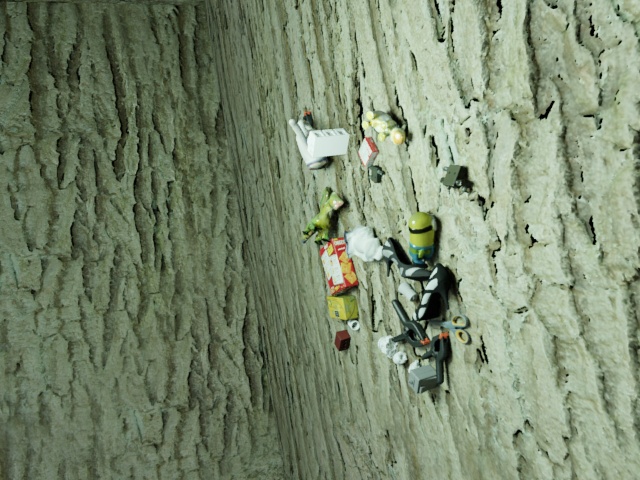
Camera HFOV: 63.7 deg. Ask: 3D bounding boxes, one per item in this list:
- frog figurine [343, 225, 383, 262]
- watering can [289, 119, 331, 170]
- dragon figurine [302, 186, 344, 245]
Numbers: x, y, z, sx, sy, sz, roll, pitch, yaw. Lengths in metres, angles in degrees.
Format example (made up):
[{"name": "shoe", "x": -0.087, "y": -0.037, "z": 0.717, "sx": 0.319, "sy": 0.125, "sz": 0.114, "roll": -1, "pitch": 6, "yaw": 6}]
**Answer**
[{"name": "frog figurine", "x": 0.181, "y": 0.016, "z": 1.943, "sx": 0.159, "sy": 0.123, "sz": 0.137, "roll": 6, "pitch": 97, "yaw": 29}, {"name": "watering can", "x": -0.047, "y": -0.399, "z": 2.149, "sx": 0.350, "sy": 0.103, "sz": 0.224, "roll": -28, "pitch": -84, "yaw": -75}, {"name": "dragon figurine", "x": 0.007, "y": -0.113, "z": 2.251, "sx": 0.245, "sy": 0.122, "sz": 0.408, "roll": -70, "pitch": 16, "yaw": -12}]
